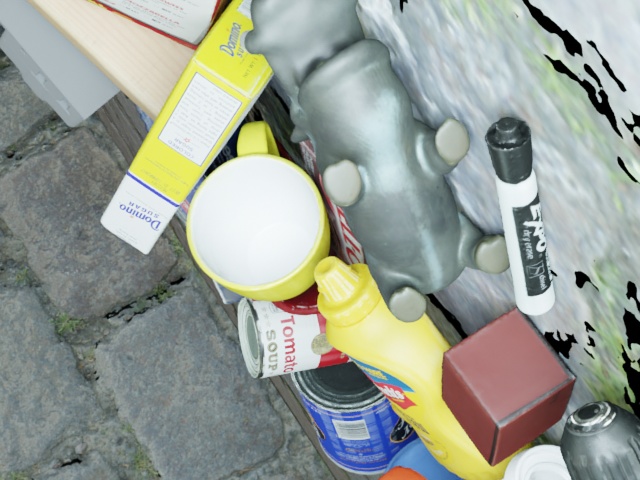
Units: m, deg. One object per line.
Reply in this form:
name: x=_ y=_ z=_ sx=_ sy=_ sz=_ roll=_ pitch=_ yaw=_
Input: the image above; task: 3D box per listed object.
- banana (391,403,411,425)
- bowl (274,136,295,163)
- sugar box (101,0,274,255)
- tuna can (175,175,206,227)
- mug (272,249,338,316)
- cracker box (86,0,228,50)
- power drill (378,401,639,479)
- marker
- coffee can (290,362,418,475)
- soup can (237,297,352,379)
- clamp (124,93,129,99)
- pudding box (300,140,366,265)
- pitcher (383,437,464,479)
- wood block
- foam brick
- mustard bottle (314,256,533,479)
banana: x=0.113 y=0.161 z=0.756 sx=0.037 sy=0.070 sz=0.198 roll=42 pitch=-168 yaw=-43
bowl: x=-0.042 y=-0.026 z=0.983 sx=0.162 sy=0.055 sz=0.162 roll=56 pitch=170 yaw=14
sugar box: x=-0.077 y=-0.074 z=0.668 sx=0.048 sy=0.093 sz=0.176 roll=35 pitch=138 yaw=-9
tuna can: x=-0.101 y=-0.035 z=0.816 sx=0.086 sy=0.033 sz=0.086 roll=49 pitch=174 yaw=7
mug: x=-0.005 y=0.001 z=0.829 sx=0.117 sy=0.093 sz=0.081 roll=20 pitch=-159 yaw=-35
cracker box: x=-0.119 y=-0.192 z=0.603 sx=0.164 sy=0.072 sz=0.214 roll=24 pitch=172 yaw=-8
power drill: x=0.111 y=0.161 z=0.555 sx=0.188 sy=0.057 sz=0.184 roll=-7 pitch=115 yaw=45
marker: x=0.090 y=-0.009 z=0.477 sx=0.020 sy=0.020 sz=0.121 roll=50 pitch=167 yaw=41
coffee can: x=0.036 y=0.136 z=0.951 sx=0.103 sy=0.102 sz=0.140 roll=52 pitch=169 yaw=33
soup can: x=-0.009 y=0.070 z=0.858 sx=0.069 sy=0.102 sz=0.068 roll=172 pitch=90 yaw=-73
clamp: x=-0.142 y=-0.144 z=1.019 sx=0.210 sy=0.036 sz=0.164 roll=-105 pitch=-12 yaw=-48
pudding box: x=0.030 y=-0.013 z=0.705 sx=0.090 sy=0.039 sz=0.113 roll=53 pitch=169 yaw=31
pitcher: x=0.126 y=0.268 z=0.861 sx=0.243 sy=0.149 sz=0.145 roll=72 pitch=-154 yaw=-44
wood block: x=-0.142 y=-0.170 z=0.771 sx=0.206 sy=0.091 sz=0.090 roll=44 pitch=176 yaw=-16
foam brick: x=0.104 y=0.083 z=0.598 sx=0.051 sy=0.053 sz=0.078 roll=54 pitch=168 yaw=25
mustard bottle: x=0.057 y=0.077 z=0.681 sx=0.191 sy=0.058 sz=0.096 roll=50 pitch=170 yaw=-31
